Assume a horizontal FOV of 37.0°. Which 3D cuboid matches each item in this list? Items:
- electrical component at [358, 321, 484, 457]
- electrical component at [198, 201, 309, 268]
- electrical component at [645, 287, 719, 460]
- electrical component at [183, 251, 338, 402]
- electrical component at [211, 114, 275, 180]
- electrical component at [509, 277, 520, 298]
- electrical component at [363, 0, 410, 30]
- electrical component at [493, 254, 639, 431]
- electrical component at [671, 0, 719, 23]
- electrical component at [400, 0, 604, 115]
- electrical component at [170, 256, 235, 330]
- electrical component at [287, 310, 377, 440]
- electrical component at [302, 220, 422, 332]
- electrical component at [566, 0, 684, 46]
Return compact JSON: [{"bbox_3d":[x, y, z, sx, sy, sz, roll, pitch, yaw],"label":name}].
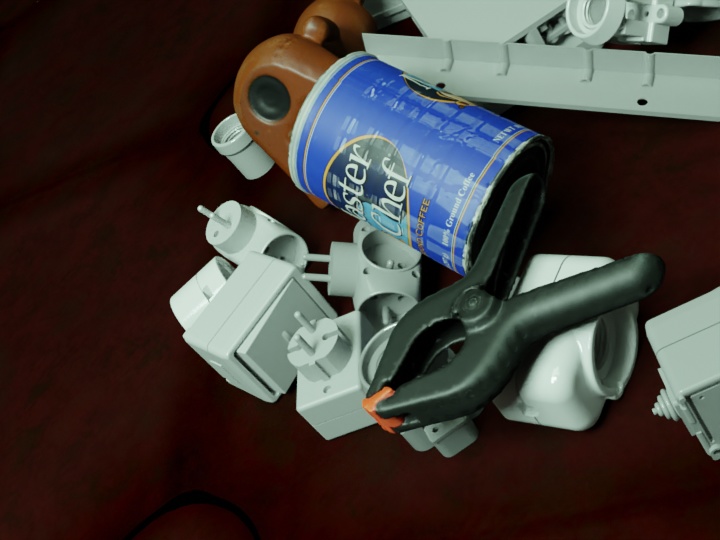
[{"bbox_3d":[0.035,0.067,0.645,0.058,0.057,0.078,-36,39,4],"label":"electrical component"},{"bbox_3d":[-0.089,-0.027,0.816,0.077,0.079,0.044,29,87,49],"label":"electrical component"},{"bbox_3d":[0.189,0.045,0.541,0.096,0.061,0.061,-27,40,15],"label":"electrical component"},{"bbox_3d":[-0.062,0.035,0.748,0.061,0.061,0.096,18,65,46],"label":"electrical component"},{"bbox_3d":[-0.099,-0.106,0.925,0.040,0.046,0.040,-21,42,21],"label":"electrical component"},{"bbox_3d":[0.082,0.038,0.649,0.040,0.040,0.078,-10,46,31],"label":"electrical component"},{"bbox_3d":[0.031,-0.269,0.973,0.113,0.057,0.078,-17,44,25],"label":"electrical component"},{"bbox_3d":[0.118,0.040,0.608,0.059,0.053,0.095,4,55,40],"label":"electrical component"},{"bbox_3d":[0.230,-0.204,0.736,0.095,0.054,0.059,6,94,59],"label":"electrical component"},{"bbox_3d":[0.103,-0.204,0.851,0.105,0.060,0.186,-33,39,8],"label":"electrical component"},{"bbox_3d":[-0.107,0.026,0.799,0.047,0.055,0.055,-38,39,7],"label":"electrical component"},{"bbox_3d":[-0.020,0.056,0.683,0.047,0.076,0.065,-23,41,20],"label":"electrical component"},{"bbox_3d":[0.000,0.000,0.730,0.079,0.044,0.077,4,45,-6],"label":"electrical component"},{"bbox_3d":[0.172,-0.173,0.721,0.066,0.055,0.048,20,106,58],"label":"electrical component"}]
